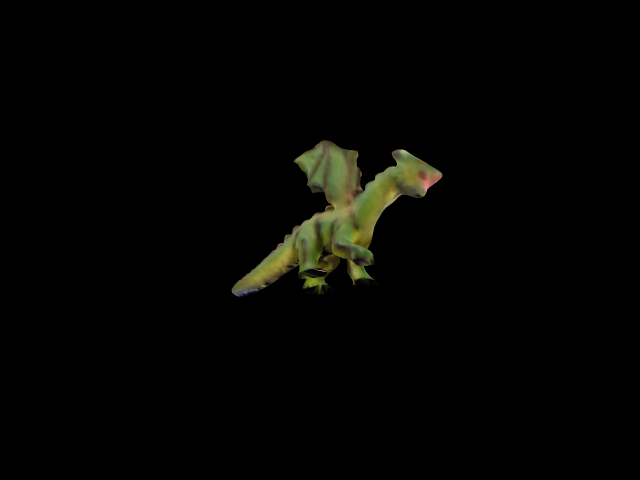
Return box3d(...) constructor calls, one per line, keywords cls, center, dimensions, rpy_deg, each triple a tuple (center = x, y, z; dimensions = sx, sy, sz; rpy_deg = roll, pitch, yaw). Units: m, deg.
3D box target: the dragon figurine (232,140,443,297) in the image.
box3d(cls="dragon figurine", center=(0.003, -0.043, 0.850), dimensions=(0.408, 0.246, 0.121), rpy_deg=(-11, -21, 31))
